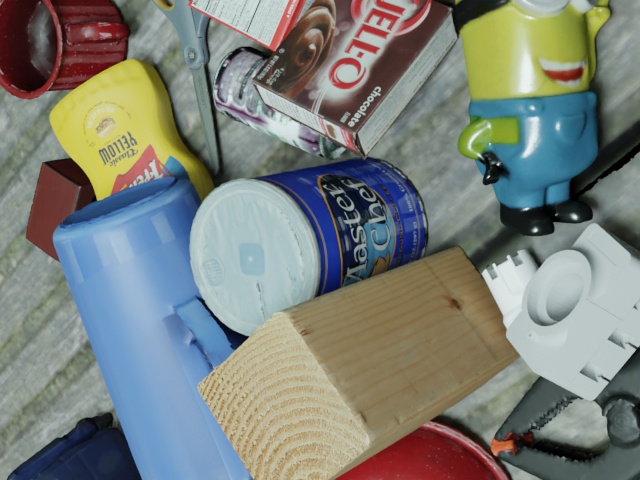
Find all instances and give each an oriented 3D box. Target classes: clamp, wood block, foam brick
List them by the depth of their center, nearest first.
[{"bbox_3d":[0.198,0.100,0.665,0.210,0.036,0.164,-14,82,40],"label":"clamp"},{"bbox_3d":[0.036,0.080,0.674,0.090,0.205,0.091,-44,74,34],"label":"wood block"},{"bbox_3d":[-0.214,-0.027,0.929,0.051,0.052,0.078,32,117,26],"label":"foam brick"}]

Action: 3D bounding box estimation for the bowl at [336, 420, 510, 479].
[{"bbox_3d":[0.060,0.209,0.751,0.162,0.055,0.162,4,103,18],"label":"bowl"}]

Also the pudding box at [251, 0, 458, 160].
[{"bbox_3d":[0.024,-0.121,0.711,0.090,0.039,0.113,30,78,28],"label":"pudding box"}]

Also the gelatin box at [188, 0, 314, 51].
[{"bbox_3d":[-0.043,-0.185,0.778,0.089,0.030,0.073,31,104,24],"label":"gelatin box"}]

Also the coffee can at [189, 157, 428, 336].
[{"bbox_3d":[-0.005,0.001,0.728,0.103,0.140,0.103,8,104,34],"label":"coffee can"}]

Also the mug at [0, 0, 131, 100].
[{"bbox_3d":[-0.205,-0.166,0.876,0.117,0.081,0.093,-4,97,37],"label":"mug"}]

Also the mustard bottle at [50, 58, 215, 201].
[{"bbox_3d":[-0.138,-0.043,0.864,0.096,0.058,0.191,-30,82,13],"label":"mustard bottle"}]

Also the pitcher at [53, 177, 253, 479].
[{"bbox_3d":[-0.097,0.082,0.780,0.149,0.144,0.243,-15,105,22],"label":"pitcher"}]

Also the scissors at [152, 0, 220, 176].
[{"bbox_3d":[-0.086,-0.159,0.832,0.096,0.016,0.202,-25,85,37],"label":"scissors"}]
